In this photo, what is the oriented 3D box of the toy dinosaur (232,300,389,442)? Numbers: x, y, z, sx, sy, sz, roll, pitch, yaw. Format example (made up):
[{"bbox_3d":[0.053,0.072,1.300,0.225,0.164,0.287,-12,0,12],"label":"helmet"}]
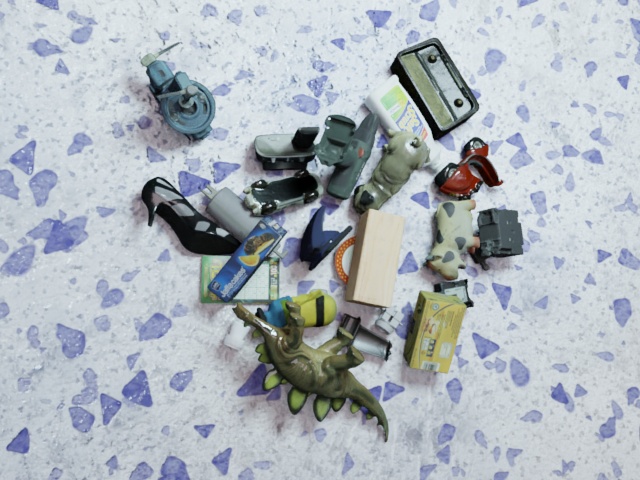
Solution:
[{"bbox_3d":[0.000,0.283,1.161,0.471,0.105,0.198,35,104,-11],"label":"toy dinosaur"}]

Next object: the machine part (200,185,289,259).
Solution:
[{"bbox_3d":[-0.173,-0.040,1.222,0.243,0.079,0.079,41,78,-1],"label":"machine part"}]

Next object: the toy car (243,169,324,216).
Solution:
[{"bbox_3d":[-0.083,-0.108,1.235,0.202,0.056,0.073,-18,77,-30],"label":"toy car"}]

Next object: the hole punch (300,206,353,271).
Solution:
[{"bbox_3d":[-0.003,-0.004,1.219,0.092,0.142,0.116,42,64,-2],"label":"hole punch"}]

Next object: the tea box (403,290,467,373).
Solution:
[{"bbox_3d":[0.259,0.208,1.224,0.098,0.068,0.169,12,102,-7],"label":"tea box"}]

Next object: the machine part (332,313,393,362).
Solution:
[{"bbox_3d":[0.104,0.229,1.242,0.139,0.039,0.084,29,73,-2],"label":"machine part"}]

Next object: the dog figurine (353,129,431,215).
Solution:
[{"bbox_3d":[0.161,-0.147,1.248,0.121,0.172,0.190,32,70,8],"label":"dog figurine"}]

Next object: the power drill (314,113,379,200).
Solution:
[{"bbox_3d":[0.064,-0.215,1.228,0.086,0.207,0.232,22,89,14],"label":"power drill"}]

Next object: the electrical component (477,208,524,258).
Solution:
[{"bbox_3d":[0.441,-0.016,1.296,0.134,0.058,0.115,1,82,-41],"label":"electrical component"}]

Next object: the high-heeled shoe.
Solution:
[{"bbox_3d":[-0.288,-0.055,1.228,0.248,0.086,0.145,20,46,-23],"label":"high-heeled shoe"}]

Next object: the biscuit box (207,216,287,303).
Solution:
[{"bbox_3d":[-0.158,0.043,1.165,0.059,0.063,0.202,40,103,0],"label":"biscuit box"}]

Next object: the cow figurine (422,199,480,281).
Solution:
[{"bbox_3d":[0.310,0.001,1.282,0.127,0.085,0.195,1,74,4],"label":"cow figurine"}]

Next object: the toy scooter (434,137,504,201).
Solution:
[{"bbox_3d":[0.378,-0.158,1.328,0.135,0.075,0.184,46,73,0],"label":"toy scooter"}]

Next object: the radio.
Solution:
[{"bbox_3d":[0.289,-0.381,1.348,0.131,0.073,0.229,-29,87,-12],"label":"radio"}]

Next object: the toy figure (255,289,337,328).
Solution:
[{"bbox_3d":[-0.051,0.164,1.208,0.180,0.082,0.089,-15,94,-15],"label":"toy figure"}]

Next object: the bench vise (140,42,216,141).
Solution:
[{"bbox_3d":[-0.307,-0.326,1.177,0.129,0.241,0.223,-27,102,-15],"label":"bench vise"}]

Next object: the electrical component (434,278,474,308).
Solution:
[{"bbox_3d":[0.300,0.137,1.280,0.119,0.048,0.075,-13,83,-10],"label":"electrical component"}]

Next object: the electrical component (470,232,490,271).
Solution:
[{"bbox_3d":[0.404,0.027,1.327,0.063,0.021,0.094,-27,85,-12],"label":"electrical component"}]

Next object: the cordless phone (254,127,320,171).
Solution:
[{"bbox_3d":[-0.073,-0.218,1.212,0.147,0.184,0.088,-2,86,-9],"label":"cordless phone"}]
